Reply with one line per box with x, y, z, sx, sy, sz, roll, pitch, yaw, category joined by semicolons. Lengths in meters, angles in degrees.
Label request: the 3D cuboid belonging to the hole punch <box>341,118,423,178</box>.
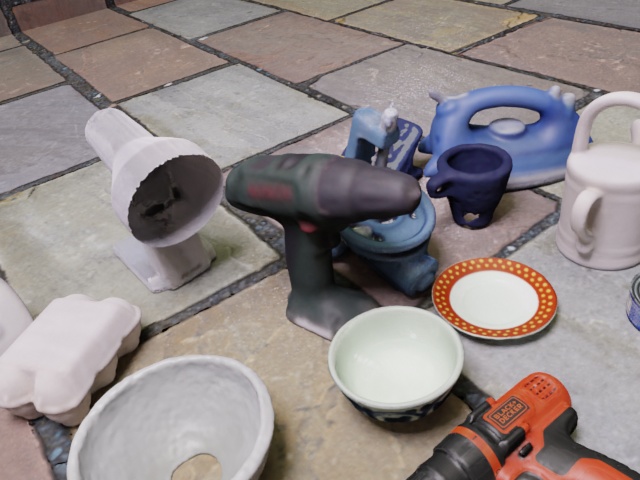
0.090;-0.122;0.837;0.108;0.091;0.101;20;45;33;hole punch

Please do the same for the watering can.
0.326;-0.075;0.635;0.100;0.194;0.173;8;39;22;watering can

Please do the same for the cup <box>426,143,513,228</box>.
0.185;-0.058;0.727;0.118;0.095;0.091;-25;39;-21;cup

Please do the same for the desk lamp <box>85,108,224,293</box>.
-0.201;-0.043;0.687;0.118;0.214;0.202;-32;42;-28;desk lamp

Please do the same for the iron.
0.269;-0.157;0.804;0.258;0.142;0.118;-6;36;5;iron

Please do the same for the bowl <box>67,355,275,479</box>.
-0.115;0.181;0.481;0.167;0.075;0.167;-6;36;4;bowl

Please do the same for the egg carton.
-0.260;0.120;0.600;0.107;0.069;0.150;3;38;16;egg carton

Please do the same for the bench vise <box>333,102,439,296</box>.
0.036;-0.054;0.646;0.206;0.220;0.122;15;42;29;bench vise

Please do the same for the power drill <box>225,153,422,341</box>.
0.005;0.002;0.586;0.228;0.209;0.076;19;45;33;power drill

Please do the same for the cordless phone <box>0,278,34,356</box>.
-0.404;0.070;0.600;0.093;0.185;0.148;21;46;35;cordless phone
